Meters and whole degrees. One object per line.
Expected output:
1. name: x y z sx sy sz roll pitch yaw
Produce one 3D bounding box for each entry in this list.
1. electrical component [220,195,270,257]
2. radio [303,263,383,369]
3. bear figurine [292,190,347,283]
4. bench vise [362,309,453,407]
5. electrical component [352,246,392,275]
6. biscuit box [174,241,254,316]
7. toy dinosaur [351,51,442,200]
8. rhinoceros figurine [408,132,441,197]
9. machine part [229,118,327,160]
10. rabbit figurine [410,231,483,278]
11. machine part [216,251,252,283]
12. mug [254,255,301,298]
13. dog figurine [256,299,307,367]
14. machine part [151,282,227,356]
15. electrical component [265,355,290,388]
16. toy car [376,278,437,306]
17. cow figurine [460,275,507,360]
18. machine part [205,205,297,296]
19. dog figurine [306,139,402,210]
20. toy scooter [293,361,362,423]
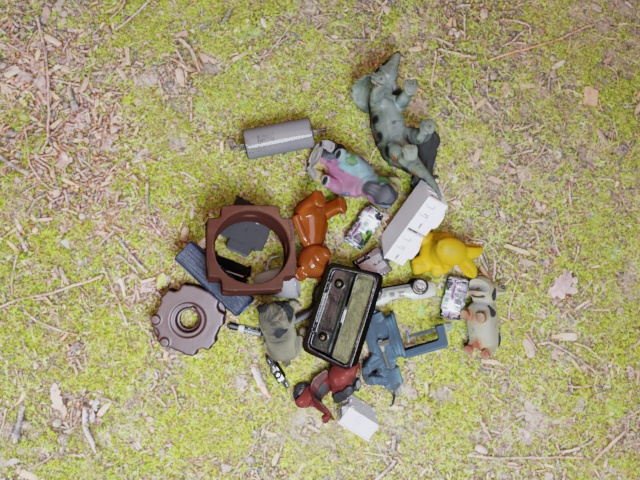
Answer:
1. electrical component: -0.178 -0.029 1.319 0.115 0.058 0.134 20 85 0
2. radio: 0.053 0.172 1.258 0.131 0.073 0.229 17 89 19
3. bear figurine: -0.005 -0.002 1.281 0.120 0.132 0.196 14 61 -42
4. bench vise: 0.208 0.261 1.294 0.241 0.129 0.223 -17 82 6
5. electrical component: 0.147 0.054 1.339 0.119 0.048 0.075 -27 87 -4
6. biscuit box: -0.247 0.092 1.269 0.203 0.059 0.063 43 86 2
7. toy dinosaur: 0.178 -0.261 1.280 0.131 0.192 0.404 -11 81 -12
8. rhinoceros figurine: 0.259 -0.176 1.325 0.073 0.112 0.190 5 105 -8
9. machine part: -0.102 -0.250 1.324 0.243 0.079 0.079 -11 88 -5
10. rabbit figurine: 0.304 0.038 1.289 0.162 0.173 0.122 19 82 2
11. machine part: -0.239 0.072 1.319 0.139 0.039 0.084 12 80 -1
12. mug: -0.106 0.093 1.306 0.107 0.081 0.109 -8 89 4
13. dog figurine: -0.092 0.218 1.218 0.121 0.190 0.172 -21 89 2
14. machine part: -0.316 0.191 1.299 0.179 0.056 0.179 0 87 -5
15. electrical component: -0.102 0.320 1.300 0.021 0.063 0.094 -31 90 -5
16. toy car: 0.185 0.129 1.324 0.202 0.073 0.056 -9 87 -4
17. cow figurine: 0.406 0.180 1.323 0.127 0.086 0.194 -18 104 -45
18. machine part: -0.159 0.025 1.224 0.201 0.087 0.201 -1 73 -13
19. dog figurine: 0.095 -0.152 1.323 0.219 0.192 0.108 20 105 -31
20. toy scooter: 0.029 0.360 1.271 0.184 0.135 0.075 -32 120 -3
